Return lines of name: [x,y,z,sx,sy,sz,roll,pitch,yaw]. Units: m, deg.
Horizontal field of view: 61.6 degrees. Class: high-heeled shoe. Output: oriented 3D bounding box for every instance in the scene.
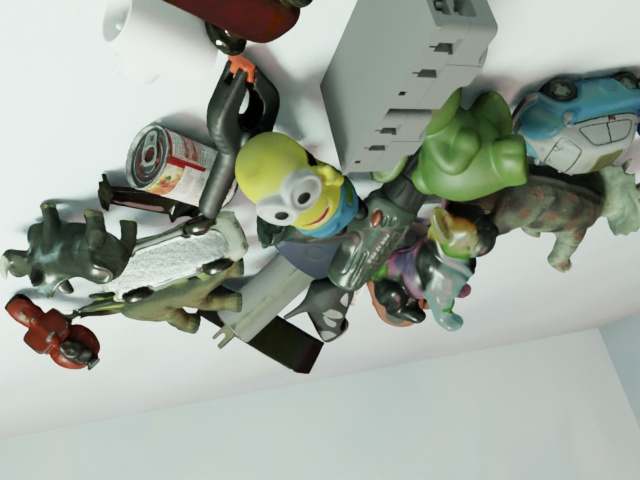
high-heeled shoe: [0.037,0.114,0.957,0.145,0.086,0.248,-31,158,19]

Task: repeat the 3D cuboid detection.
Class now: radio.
radio: [-0.108,0.169,1.021,0.230,0.073,0.131,28,171,19]

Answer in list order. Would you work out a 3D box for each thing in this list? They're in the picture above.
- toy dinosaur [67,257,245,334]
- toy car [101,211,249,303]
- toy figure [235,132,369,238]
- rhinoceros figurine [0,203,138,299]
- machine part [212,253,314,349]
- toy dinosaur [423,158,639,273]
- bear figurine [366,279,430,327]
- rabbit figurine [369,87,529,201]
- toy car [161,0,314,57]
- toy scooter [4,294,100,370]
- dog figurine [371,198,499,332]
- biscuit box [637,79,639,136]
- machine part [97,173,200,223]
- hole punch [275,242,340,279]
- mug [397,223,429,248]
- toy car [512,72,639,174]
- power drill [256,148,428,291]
toy dinosaur: [-0.273,0.084,0.865,0.198,0.105,0.471,16,150,-38]
toy car: [-0.191,0.022,0.689,0.202,0.073,0.056,-19,-164,8]
toy figure: [-0.017,-0.049,0.549,0.082,0.089,0.180,-59,154,9]
rhinoceros figurine: [-0.305,0.016,0.650,0.191,0.112,0.073,-1,170,27]
machine part: [-0.087,0.088,0.907,0.243,0.079,0.079,-44,157,-4]
toy dinosaur: [0.331,-0.060,0.827,0.405,0.131,0.192,6,137,-18]
bear figurine: [0.176,0.079,1.075,0.120,0.196,0.131,4,124,25]
rabbit figurine: [0.126,-0.127,0.584,0.159,0.121,0.170,-17,141,29]
toy car: [-0.092,-0.185,0.356,0.089,0.053,0.202,-17,164,39]
toy scooter: [-0.423,0.162,0.877,0.135,0.075,0.183,15,151,45]
dog figurine: [0.163,0.017,0.798,0.192,0.108,0.218,11,132,26]
biscuit box: [0.421,-0.196,0.598,0.059,0.063,0.202,-11,158,-1]
machine part: [-0.197,-0.051,0.651,0.139,0.039,0.084,5,158,-40]
hole punch: [-0.002,-0.002,0.814,0.142,0.092,0.115,-25,152,37]
mug: [0.136,0.019,0.955,0.109,0.081,0.107,15,158,-29]
toy car: [0.318,-0.131,0.650,0.162,0.103,0.109,-9,159,-4]
power drill: [0.032,-0.044,0.696,0.207,0.086,0.231,7,120,-34]
